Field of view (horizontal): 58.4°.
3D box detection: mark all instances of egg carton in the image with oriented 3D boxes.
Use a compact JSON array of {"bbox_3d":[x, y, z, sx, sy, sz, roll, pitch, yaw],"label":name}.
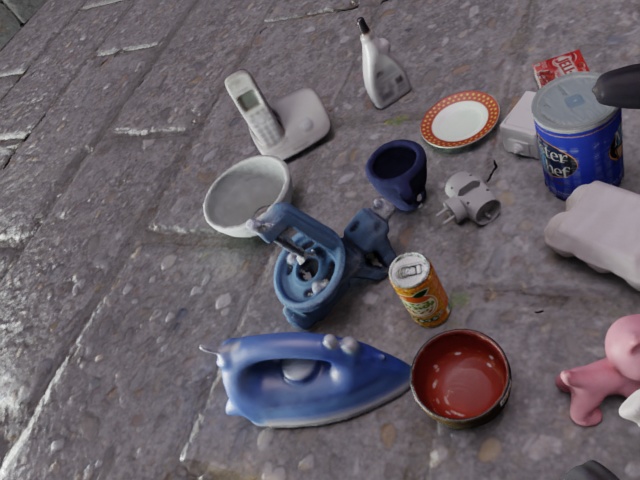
[{"bbox_3d":[0.355,-0.007,0.686,0.107,0.070,0.149,-48,47,-13],"label":"egg carton"}]

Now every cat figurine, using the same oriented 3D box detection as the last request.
[{"bbox_3d":[0.301,0.122,0.578,0.127,0.118,0.067,-26,46,9],"label":"cat figurine"}]

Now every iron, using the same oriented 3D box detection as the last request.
[{"bbox_3d":[-0.017,0.152,0.715,0.257,0.142,0.118,-11,50,21],"label":"iron"}]

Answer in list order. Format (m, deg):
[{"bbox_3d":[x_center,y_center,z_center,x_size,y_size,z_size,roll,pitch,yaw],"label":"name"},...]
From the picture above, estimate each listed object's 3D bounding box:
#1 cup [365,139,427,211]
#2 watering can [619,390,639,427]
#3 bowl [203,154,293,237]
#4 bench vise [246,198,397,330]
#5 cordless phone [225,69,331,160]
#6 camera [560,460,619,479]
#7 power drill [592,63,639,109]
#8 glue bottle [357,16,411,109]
[{"bbox_3d":[0.127,-0.080,0.854,0.091,0.095,0.117,-23,47,11],"label":"cup"},{"bbox_3d":[0.325,0.190,0.456,0.172,0.195,0.101,15,63,37],"label":"watering can"},{"bbox_3d":[-0.111,-0.063,0.988,0.167,0.075,0.167,-15,49,18],"label":"bowl"},{"bbox_3d":[-0.001,-0.001,0.774,0.121,0.220,0.208,22,68,40],"label":"bench vise"},{"bbox_3d":[-0.076,-0.243,1.036,0.147,0.186,0.094,-29,46,6],"label":"cordless phone"},{"bbox_3d":[0.228,0.273,0.508,0.137,0.101,0.142,-39,46,-4],"label":"camera"},{"bbox_3d":[0.435,-0.127,0.641,0.229,0.209,0.075,-10,50,22],"label":"power drill"},{"bbox_3d":[0.101,-0.317,1.006,0.078,0.174,0.037,-33,46,2],"label":"glue bottle"}]
